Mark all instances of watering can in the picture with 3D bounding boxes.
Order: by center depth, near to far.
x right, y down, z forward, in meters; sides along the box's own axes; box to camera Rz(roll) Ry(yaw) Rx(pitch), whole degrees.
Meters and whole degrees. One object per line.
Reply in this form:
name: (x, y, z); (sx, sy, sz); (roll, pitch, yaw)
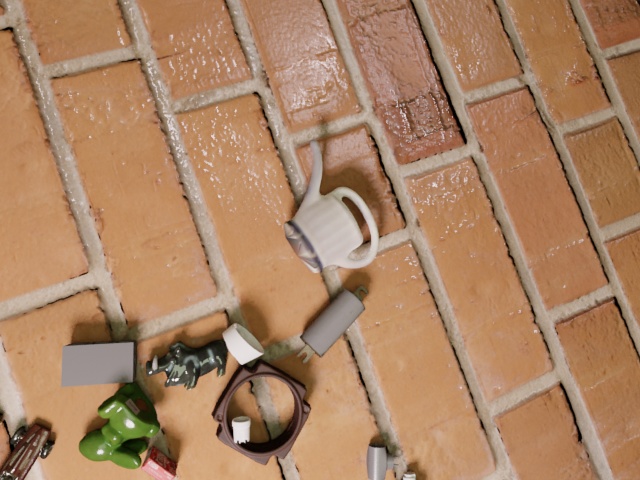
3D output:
watering can: (0.004, -0.066, 1.314); (0.226, 0.348, 0.103); (-33, 0, -14)
